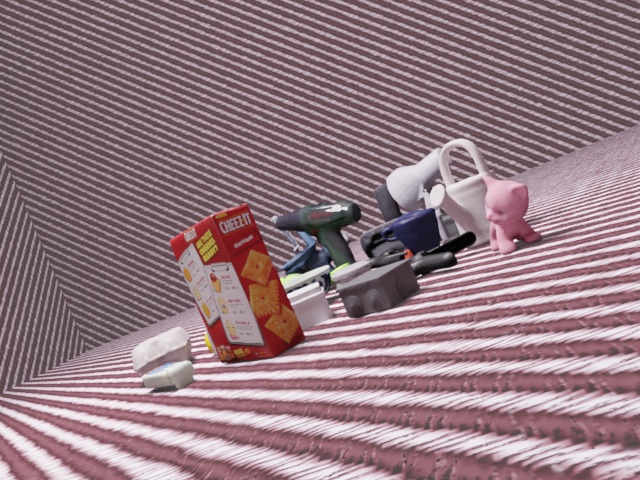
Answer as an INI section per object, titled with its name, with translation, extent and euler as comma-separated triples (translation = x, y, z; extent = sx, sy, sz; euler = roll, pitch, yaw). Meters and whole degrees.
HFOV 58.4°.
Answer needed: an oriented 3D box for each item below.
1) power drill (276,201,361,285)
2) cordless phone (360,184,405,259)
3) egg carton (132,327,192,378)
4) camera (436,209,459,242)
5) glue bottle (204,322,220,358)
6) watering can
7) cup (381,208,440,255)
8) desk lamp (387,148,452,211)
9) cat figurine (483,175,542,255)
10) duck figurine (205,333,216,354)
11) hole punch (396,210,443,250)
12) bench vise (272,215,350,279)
[power drill]
translation = 0.013, 0.005, 1.414
extent = 0.229, 0.208, 0.076
euler = -22, 1, 29
[cordless phone]
translation = 0.166, -0.050, 1.573
extent = 0.147, 0.185, 0.094
euler = -23, 1, -6
[egg carton]
translation = -0.297, 0.217, 1.089
extent = 0.107, 0.069, 0.150
euler = -23, 1, -11
[camera]
translation = 0.344, -0.073, 1.294
extent = 0.137, 0.101, 0.142
euler = -24, 2, -43
[glue bottle]
translation = -0.175, 0.111, 0.989
extent = 0.078, 0.173, 0.037
euler = -23, 1, 4
[watering can]
translation = 0.273, -0.090, 1.042
extent = 0.100, 0.194, 0.173
euler = -22, 1, 33
[cup]
translation = 0.184, 0.000, 1.118
extent = 0.117, 0.095, 0.092
euler = -22, 1, 24
[desk lamp]
translation = 0.299, -0.119, 1.499
extent = 0.202, 0.213, 0.118
euler = -22, 2, 39
[cat figurine]
translation = 0.274, -0.045, 0.848
extent = 0.067, 0.118, 0.128
euler = -23, 1, 4
[duck figurine]
translation = -0.168, 0.154, 1.053
extent = 0.104, 0.086, 0.077
euler = -23, 1, -5
[hole punch]
translation = 0.251, -0.031, 1.392
extent = 0.109, 0.091, 0.101
euler = -23, 1, -26
[bench vise]
translation = -0.032, 0.015, 1.573
extent = 0.208, 0.220, 0.121
euler = -23, 1, -20
